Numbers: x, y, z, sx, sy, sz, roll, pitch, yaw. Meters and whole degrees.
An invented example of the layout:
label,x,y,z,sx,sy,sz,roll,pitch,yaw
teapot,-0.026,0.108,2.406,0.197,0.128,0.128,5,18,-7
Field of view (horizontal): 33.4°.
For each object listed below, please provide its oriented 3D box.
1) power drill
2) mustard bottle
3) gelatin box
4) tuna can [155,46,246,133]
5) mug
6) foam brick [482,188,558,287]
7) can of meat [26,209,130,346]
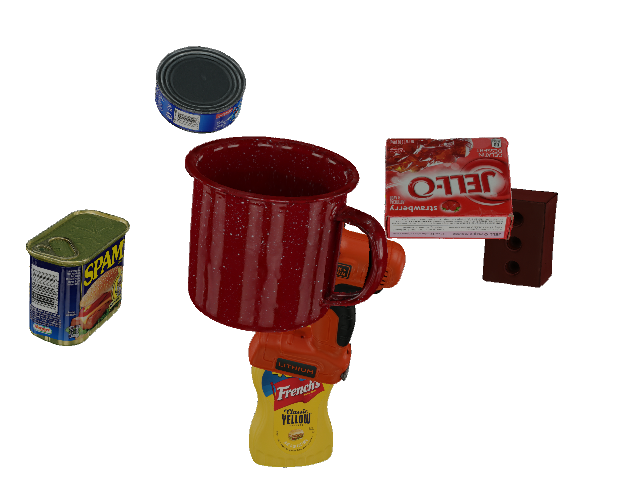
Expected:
label,x,y,z,sx,sy,sz,roll,pitch,yaw
power drill,-0.023,0.055,1.056,0.184,0.188,0.057,14,43,1
mustard bottle,-0.030,0.161,1.214,0.096,0.192,0.058,-1,17,-11
gelatin box,0.090,-0.038,0.759,0.089,0.073,0.030,0,-37,5
tuna can,-0.116,-0.145,1.029,0.086,0.086,0.034,0,-35,-13
mug,-0.019,0.000,0.576,0.117,0.081,0.093,16,26,19
foam brick,0.175,-0.003,0.937,0.053,0.078,0.051,7,16,22
can of meat,-0.210,0.032,0.926,0.057,0.084,0.102,15,26,13
